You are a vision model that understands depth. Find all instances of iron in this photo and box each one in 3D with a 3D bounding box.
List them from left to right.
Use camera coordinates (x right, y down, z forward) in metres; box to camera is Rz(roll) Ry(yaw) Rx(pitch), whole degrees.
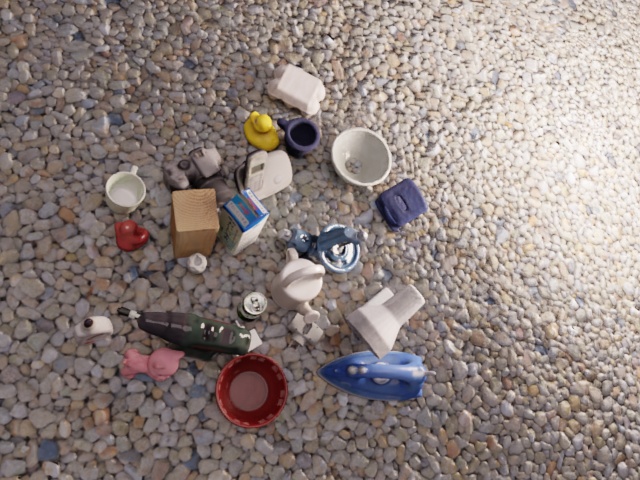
[{"bbox_3d":[0.133,0.309,1.324,0.259,0.141,0.118,6,72,-15],"label":"iron"}]

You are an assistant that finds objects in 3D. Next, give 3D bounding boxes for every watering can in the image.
[{"bbox_3d":[-0.042,0.101,1.308,0.101,0.193,0.173,-34,85,-23],"label":"watering can"}]

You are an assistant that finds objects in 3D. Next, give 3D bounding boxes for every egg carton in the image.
[{"bbox_3d":[-0.063,-0.399,1.524,0.150,0.069,0.107,25,68,-8],"label":"egg carton"}]

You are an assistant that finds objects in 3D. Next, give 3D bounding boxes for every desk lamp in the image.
[{"bbox_3d":[0.145,0.181,1.328,0.203,0.213,0.118,-38,86,-23],"label":"desk lamp"}]

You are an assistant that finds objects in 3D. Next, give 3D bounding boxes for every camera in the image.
[{"bbox_3d":[-0.281,-0.140,1.363,0.143,0.100,0.137,-30,83,-22],"label":"camera"}]

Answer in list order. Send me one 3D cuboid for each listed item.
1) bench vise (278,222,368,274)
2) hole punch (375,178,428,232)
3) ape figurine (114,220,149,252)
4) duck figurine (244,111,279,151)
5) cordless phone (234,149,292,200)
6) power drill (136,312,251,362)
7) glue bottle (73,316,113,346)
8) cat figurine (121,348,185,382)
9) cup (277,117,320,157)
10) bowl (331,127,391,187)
[{"bbox_3d":[0.014,0.016,1.337,0.208,0.219,0.121,-2,74,-17],"label":"bench vise"},{"bbox_3d":[0.214,-0.092,1.499,0.101,0.091,0.108,-29,83,-22],"label":"hole punch"},{"bbox_3d":[-0.428,-0.017,1.286,0.078,0.092,0.076,37,67,-2],"label":"ape figurine"},{"bbox_3d":[-0.143,-0.282,1.456,0.104,0.086,0.078,46,67,1],"label":"duck figurine"},{"bbox_3d":[-0.128,-0.174,1.373,0.148,0.185,0.094,-30,83,-22],"label":"cordless phone"},{"bbox_3d":[-0.265,0.204,1.203,0.230,0.208,0.075,11,70,-13],"label":"power drill"},{"bbox_3d":[-0.467,0.180,1.170,0.078,0.173,0.037,-24,81,-21],"label":"glue bottle"},{"bbox_3d":[-0.354,0.260,1.209,0.128,0.117,0.067,6,72,-14],"label":"cat figurine"},{"bbox_3d":[-0.066,-0.260,1.467,0.118,0.094,0.092,31,67,-5],"label":"cup"},{"bbox_3d":[0.100,-0.208,1.510,0.168,0.074,0.167,5,72,-15],"label":"bowl"}]
